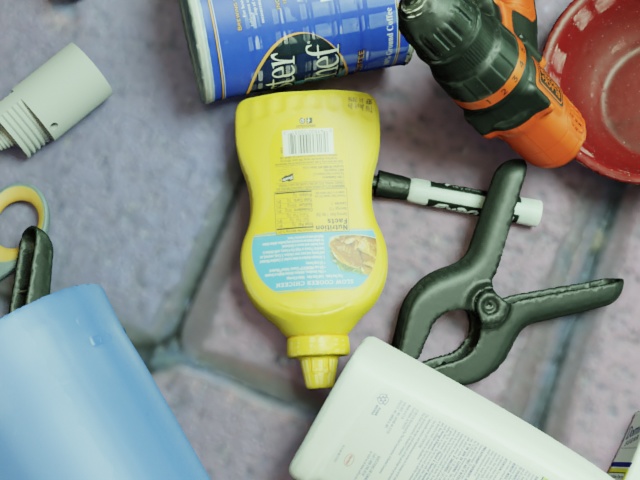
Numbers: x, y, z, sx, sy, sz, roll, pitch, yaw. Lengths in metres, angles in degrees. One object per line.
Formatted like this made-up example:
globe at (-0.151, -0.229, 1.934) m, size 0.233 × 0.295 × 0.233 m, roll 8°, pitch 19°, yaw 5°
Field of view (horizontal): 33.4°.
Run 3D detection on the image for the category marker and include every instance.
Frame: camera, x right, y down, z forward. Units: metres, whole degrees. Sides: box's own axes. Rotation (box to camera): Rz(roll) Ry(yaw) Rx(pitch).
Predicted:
marker at (0.092, -0.029, 0.734) m, size 0.121 × 0.020 × 0.020 m, roll 11°, pitch 79°, yaw -4°

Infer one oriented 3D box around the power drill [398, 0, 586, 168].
power drill at (0.101, -0.155, 0.676) m, size 0.057 × 0.184 × 0.187 m, roll -20°, pitch 56°, yaw 29°

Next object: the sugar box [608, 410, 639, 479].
sugar box at (0.215, 0.208, 0.691) m, size 0.093 × 0.048 × 0.176 m, roll 30°, pitch 75°, yaw 1°

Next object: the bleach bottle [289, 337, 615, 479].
bleach bottle at (0.113, 0.162, 0.650) m, size 0.251 × 0.068 × 0.103 m, roll 30°, pitch 106°, yaw 8°

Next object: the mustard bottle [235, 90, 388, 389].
mustard bottle at (-0.005, 0.001, 0.699) m, size 0.096 × 0.058 × 0.191 m, roll -3°, pitch 80°, yaw -1°

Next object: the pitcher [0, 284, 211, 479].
pitcher at (-0.116, 0.157, 0.546) m, size 0.149 × 0.145 × 0.243 m, roll -33°, pitch 81°, yaw -12°

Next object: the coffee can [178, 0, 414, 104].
coffee can at (-0.019, -0.153, 0.703) m, size 0.140 × 0.103 × 0.103 m, roll -12°, pitch 81°, yaw -8°

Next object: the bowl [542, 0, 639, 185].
bowl at (0.233, -0.106, 0.725) m, size 0.162 × 0.055 × 0.162 m, roll -7°, pitch 72°, yaw 22°

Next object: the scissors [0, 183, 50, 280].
scissors at (-0.220, 0.045, 0.692) m, size 0.096 × 0.016 × 0.202 m, roll -6°, pitch 81°, yaw -7°

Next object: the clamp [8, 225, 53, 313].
clamp at (-0.190, 0.103, 0.655) m, size 0.164 × 0.036 × 0.210 m, roll -39°, pitch 105°, yaw -36°

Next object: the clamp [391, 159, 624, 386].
clamp at (0.106, 0.030, 0.709) m, size 0.171 × 0.039 × 0.120 m, roll -33°, pitch 90°, yaw -8°
